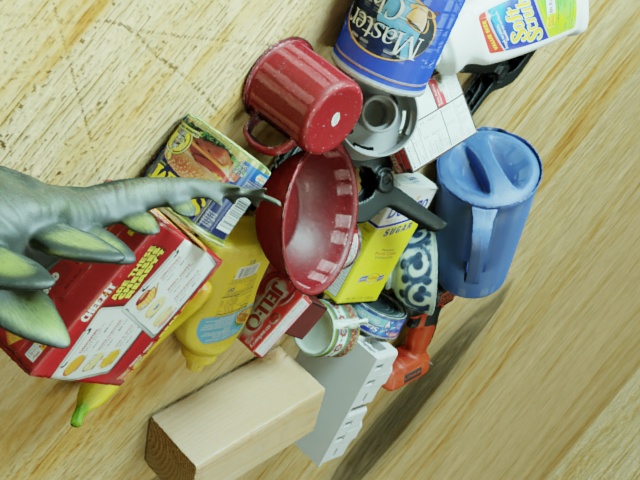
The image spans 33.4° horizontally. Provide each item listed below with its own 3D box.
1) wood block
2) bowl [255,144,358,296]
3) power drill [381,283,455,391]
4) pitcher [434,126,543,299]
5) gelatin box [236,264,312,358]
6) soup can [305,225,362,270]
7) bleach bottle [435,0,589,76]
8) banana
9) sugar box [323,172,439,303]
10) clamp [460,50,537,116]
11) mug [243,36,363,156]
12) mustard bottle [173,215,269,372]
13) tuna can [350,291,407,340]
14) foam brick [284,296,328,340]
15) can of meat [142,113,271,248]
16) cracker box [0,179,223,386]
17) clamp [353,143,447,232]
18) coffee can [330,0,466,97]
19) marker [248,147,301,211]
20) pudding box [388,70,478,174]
[{"bbox_3d":[-0.105,0.229,1.319,0.205,0.091,0.090,-26,144,-37],"label":"wood block"},{"bbox_3d":[-0.020,-0.026,1.096,0.161,0.055,0.162,-26,120,-58],"label":"bowl"},{"bbox_3d":[0.134,0.133,1.575,0.184,0.057,0.188,-19,139,-44],"label":"power drill"},{"bbox_3d":[0.211,-0.018,1.428,0.149,0.145,0.243,-31,149,-20],"label":"pitcher"},{"bbox_3d":[-0.065,0.077,1.213,0.089,0.073,0.030,-48,150,-4],"label":"gelatin box"},{"bbox_3d":[-0.008,0.001,1.211,0.102,0.069,0.069,0,124,-54],"label":"soup can"},{"bbox_3d":[0.202,-0.242,1.213,0.250,0.068,0.102,-30,126,-29],"label":"bleach bottle"},{"bbox_3d":[-0.184,0.109,1.093,0.198,0.070,0.037,-48,122,0],"label":"banana"},{"bbox_3d":[0.073,-0.004,1.342,0.093,0.048,0.176,-1,126,-53],"label":"sugar box"},{"bbox_3d":[0.205,-0.212,1.291,0.171,0.039,0.120,-45,157,-19],"label":"clamp"},{"bbox_3d":[-0.022,-0.127,1.024,0.117,0.082,0.093,-44,151,-11],"label":"mug"},{"bbox_3d":[-0.111,0.066,1.151,0.096,0.058,0.192,-18,137,-48],"label":"mustard bottle"},{"bbox_3d":[0.072,0.095,1.414,0.085,0.086,0.034,-2,124,-54],"label":"tuna can"},{"bbox_3d":[-0.039,0.079,1.275,0.051,0.053,0.078,-52,150,4],"label":"foam brick"},{"bbox_3d":[-0.105,-0.056,0.972,0.084,0.102,0.057,-54,152,3],"label":"can of meat"},{"bbox_3d":[-0.186,0.045,0.960,0.164,0.072,0.213,-50,166,-2],"label":"cracker box"},{"bbox_3d":[0.071,-0.063,1.229,0.209,0.036,0.164,-23,111,-33],"label":"clamp"},{"bbox_3d":[0.083,-0.224,1.036,0.102,0.103,0.140,-11,133,-49],"label":"coffee can"},{"bbox_3d":[-0.039,-0.081,1.120,0.121,0.020,0.020,-55,151,8],"label":"marker"},{"bbox_3d":[0.118,-0.138,1.210,0.113,0.039,0.090,-31,110,-27],"label":"pudding box"}]
